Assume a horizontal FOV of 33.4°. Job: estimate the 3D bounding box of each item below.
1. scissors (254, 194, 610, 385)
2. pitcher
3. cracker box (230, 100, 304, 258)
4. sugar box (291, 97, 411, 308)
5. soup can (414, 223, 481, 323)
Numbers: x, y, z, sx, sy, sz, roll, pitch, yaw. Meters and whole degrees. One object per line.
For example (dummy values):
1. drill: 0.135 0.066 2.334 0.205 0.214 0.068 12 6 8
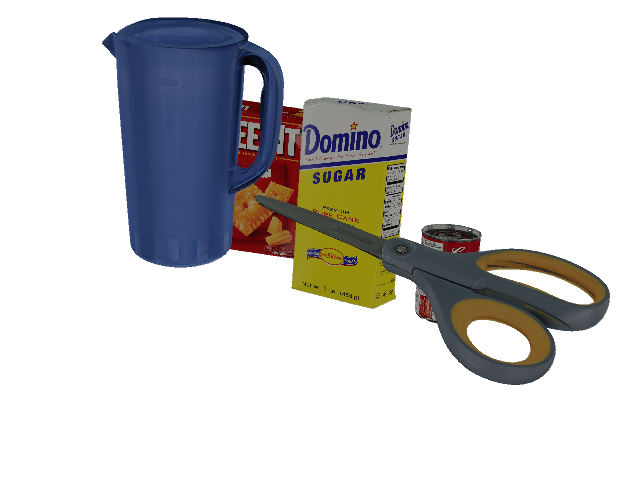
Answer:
1. scissors: 0.043 0.022 0.547 0.202 0.016 0.096 11 42 16
2. pitcher: -0.132 -0.099 1.089 0.144 0.243 0.149 -11 27 -29
3. cracker box: -0.097 -0.090 1.554 0.164 0.214 0.072 9 22 7
4. sugar box: 0.026 -0.035 0.954 0.093 0.176 0.048 11 17 33
5. soup can: 0.146 0.038 1.226 0.068 0.102 0.068 4 15 -1
